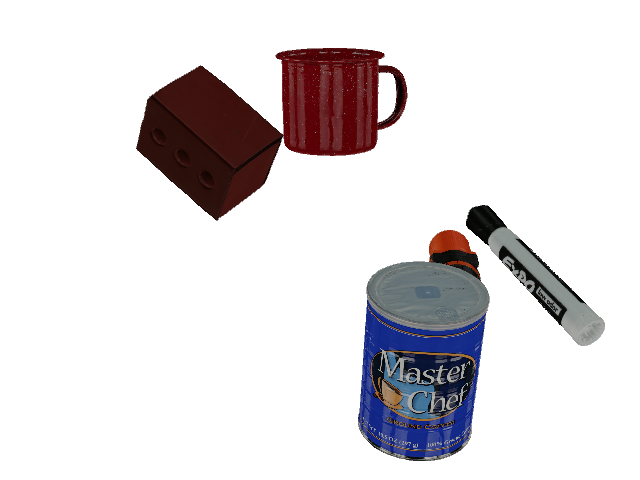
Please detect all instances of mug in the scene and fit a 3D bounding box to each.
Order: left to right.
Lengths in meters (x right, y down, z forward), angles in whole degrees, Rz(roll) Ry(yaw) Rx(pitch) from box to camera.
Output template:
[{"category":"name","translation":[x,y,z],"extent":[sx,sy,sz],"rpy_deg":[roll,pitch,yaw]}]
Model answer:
[{"category":"mug","translation":[0.020,-0.121,0.919],"extent":[0.117,0.081,0.093],"rpy_deg":[-7,17,-20]}]

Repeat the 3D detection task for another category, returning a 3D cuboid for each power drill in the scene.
[{"category":"power drill","translation":[0.143,0.102,1.158],"extent":[0.057,0.188,0.184],"rpy_deg":[4,24,2]}]

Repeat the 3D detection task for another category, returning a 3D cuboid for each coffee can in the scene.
[{"category":"coffee can","translation":[0.087,0.103,0.923],"extent":[0.103,0.140,0.103],"rpy_deg":[2,28,-1]}]

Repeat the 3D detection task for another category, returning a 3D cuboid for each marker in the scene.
[{"category":"marker","translation":[0.121,0.016,0.619],"extent":[0.020,0.020,0.121],"rpy_deg":[0,34,-31]}]

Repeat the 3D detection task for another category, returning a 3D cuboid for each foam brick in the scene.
[{"category":"foam brick","translation":[-0.073,-0.064,0.696],"extent":[0.051,0.078,0.053],"rpy_deg":[-39,-16,-37]}]
